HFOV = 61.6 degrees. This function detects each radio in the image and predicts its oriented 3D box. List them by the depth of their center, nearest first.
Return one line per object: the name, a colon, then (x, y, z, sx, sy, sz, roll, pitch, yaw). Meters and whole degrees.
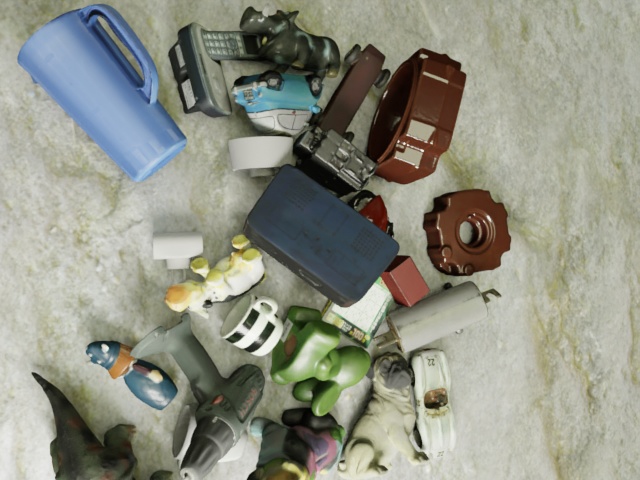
radio: (-0.002, -0.003, 0.856, 0.230, 0.073, 0.131, 36, 70, 1)

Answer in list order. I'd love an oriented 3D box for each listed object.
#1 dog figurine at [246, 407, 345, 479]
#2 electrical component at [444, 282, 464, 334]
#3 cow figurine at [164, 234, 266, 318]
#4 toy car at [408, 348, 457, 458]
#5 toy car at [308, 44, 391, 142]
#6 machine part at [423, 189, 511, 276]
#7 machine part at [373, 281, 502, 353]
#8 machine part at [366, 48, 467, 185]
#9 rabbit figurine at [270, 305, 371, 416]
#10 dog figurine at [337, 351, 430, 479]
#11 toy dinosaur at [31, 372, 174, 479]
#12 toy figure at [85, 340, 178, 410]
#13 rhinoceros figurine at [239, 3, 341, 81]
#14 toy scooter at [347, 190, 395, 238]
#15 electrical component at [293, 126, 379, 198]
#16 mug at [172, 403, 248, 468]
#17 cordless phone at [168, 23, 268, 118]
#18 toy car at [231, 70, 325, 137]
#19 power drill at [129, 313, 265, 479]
dog figurine: (-0.028, 0.348, 0.832, 0.191, 0.219, 0.108, -7, 93, -17)
electrical component: (0.255, 0.132, 1.031, 0.063, 0.021, 0.094, -38, 98, -16)
cow figurine: (-0.167, 0.072, 0.875, 0.167, 0.068, 0.098, -32, 141, -17)
toy car: (0.208, 0.301, 0.990, 0.073, 0.056, 0.201, -6, 89, -18)
toy car: (0.052, -0.258, 0.971, 0.089, 0.053, 0.202, 31, 83, -18)
machine part: (0.285, -0.015, 1.030, 0.179, 0.056, 0.179, 1, 86, -18)
machine part: (0.210, 0.138, 0.971, 0.243, 0.079, 0.079, -23, 94, -4)
machine part: (0.155, -0.206, 0.922, 0.087, 0.201, 0.201, 17, 83, -14)
rabbit figurine: (0.012, 0.211, 0.906, 0.170, 0.121, 0.159, 25, 85, -29)
dog figurine: (0.094, 0.307, 0.947, 0.172, 0.121, 0.190, -14, 70, -8)
toy dinosaur: (-0.289, 0.358, 0.763, 0.404, 0.192, 0.131, 46, 74, -12)
toy figure: (-0.294, 0.204, 0.837, 0.154, 0.058, 0.064, 44, 94, -13)
rhinoceros figurine: (-0.045, -0.333, 0.912, 0.190, 0.073, 0.112, 10, 84, -33)
toy scooter: (0.067, 0.008, 0.944, 0.184, 0.075, 0.135, -43, 87, -13)
electrical component: (0.017, -0.135, 0.922, 0.134, 0.115, 0.058, 34, 74, -13)
mug: (-0.176, 0.325, 0.860, 0.107, 0.081, 0.109, 17, 91, -21)
cordless phone: (-0.147, -0.283, 0.905, 0.184, 0.089, 0.146, -17, 92, -36)
toy car: (-0.065, -0.220, 0.886, 0.161, 0.109, 0.102, -17, 105, -53)
power drill: (-0.187, 0.218, 0.807, 0.207, 0.232, 0.086, 43, 116, 7)
